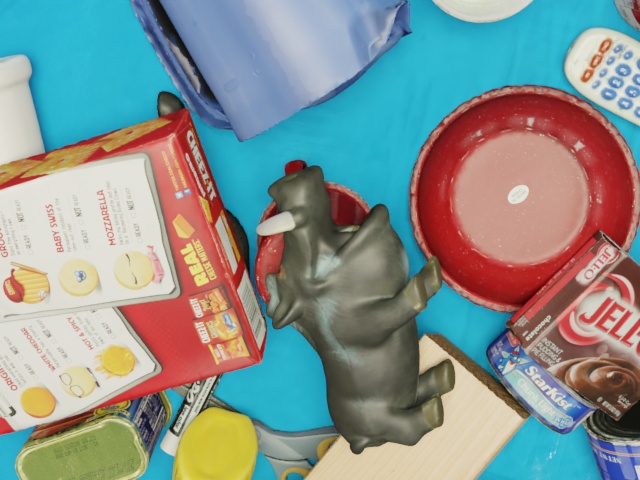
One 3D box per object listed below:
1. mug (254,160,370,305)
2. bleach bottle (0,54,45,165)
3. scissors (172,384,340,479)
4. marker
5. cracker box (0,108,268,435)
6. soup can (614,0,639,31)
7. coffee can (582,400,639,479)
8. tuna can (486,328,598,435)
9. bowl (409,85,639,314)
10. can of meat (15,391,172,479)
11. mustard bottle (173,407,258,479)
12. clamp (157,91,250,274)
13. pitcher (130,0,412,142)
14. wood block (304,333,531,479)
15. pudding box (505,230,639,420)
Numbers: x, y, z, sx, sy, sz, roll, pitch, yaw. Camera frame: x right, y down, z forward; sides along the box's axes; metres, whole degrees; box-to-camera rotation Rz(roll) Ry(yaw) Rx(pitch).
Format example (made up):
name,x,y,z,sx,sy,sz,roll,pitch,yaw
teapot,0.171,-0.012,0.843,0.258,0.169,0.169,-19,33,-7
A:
name,x,y,z,sx,sy,sz,roll,pitch,yaw
mug,-0.005,0.001,0.751,0.093,0.081,0.117,-9,106,6
bleach bottle,-0.225,0.000,0.767,0.103,0.068,0.251,-4,109,26
scissors,-0.032,0.144,0.830,0.096,0.016,0.201,-38,101,12
marker,-0.087,0.108,0.810,0.020,0.020,0.121,27,96,-5
cracker box,-0.160,0.025,0.702,0.214,0.072,0.164,-16,110,9
soup can,0.230,-0.160,0.680,0.068,0.102,0.068,1,107,2
coffee can,0.260,0.179,0.779,0.103,0.103,0.140,-19,104,8
tuna can,0.161,0.098,0.769,0.086,0.086,0.034,41,106,-9
bowl,0.136,-0.028,0.725,0.162,0.055,0.162,0,91,13
can of meat,-0.170,0.148,0.802,0.102,0.084,0.057,-20,106,9
mustard bottle,-0.093,0.228,0.812,0.058,0.096,0.192,14,119,-1
clamp,-0.116,-0.011,0.778,0.120,0.039,0.171,-22,103,23
pitcher,-0.064,-0.190,0.683,0.149,0.145,0.243,-33,99,-1
wood block,0.050,0.174,0.768,0.091,0.090,0.206,40,96,14
pudding box,0.193,0.059,0.713,0.113,0.039,0.090,35,106,-34
